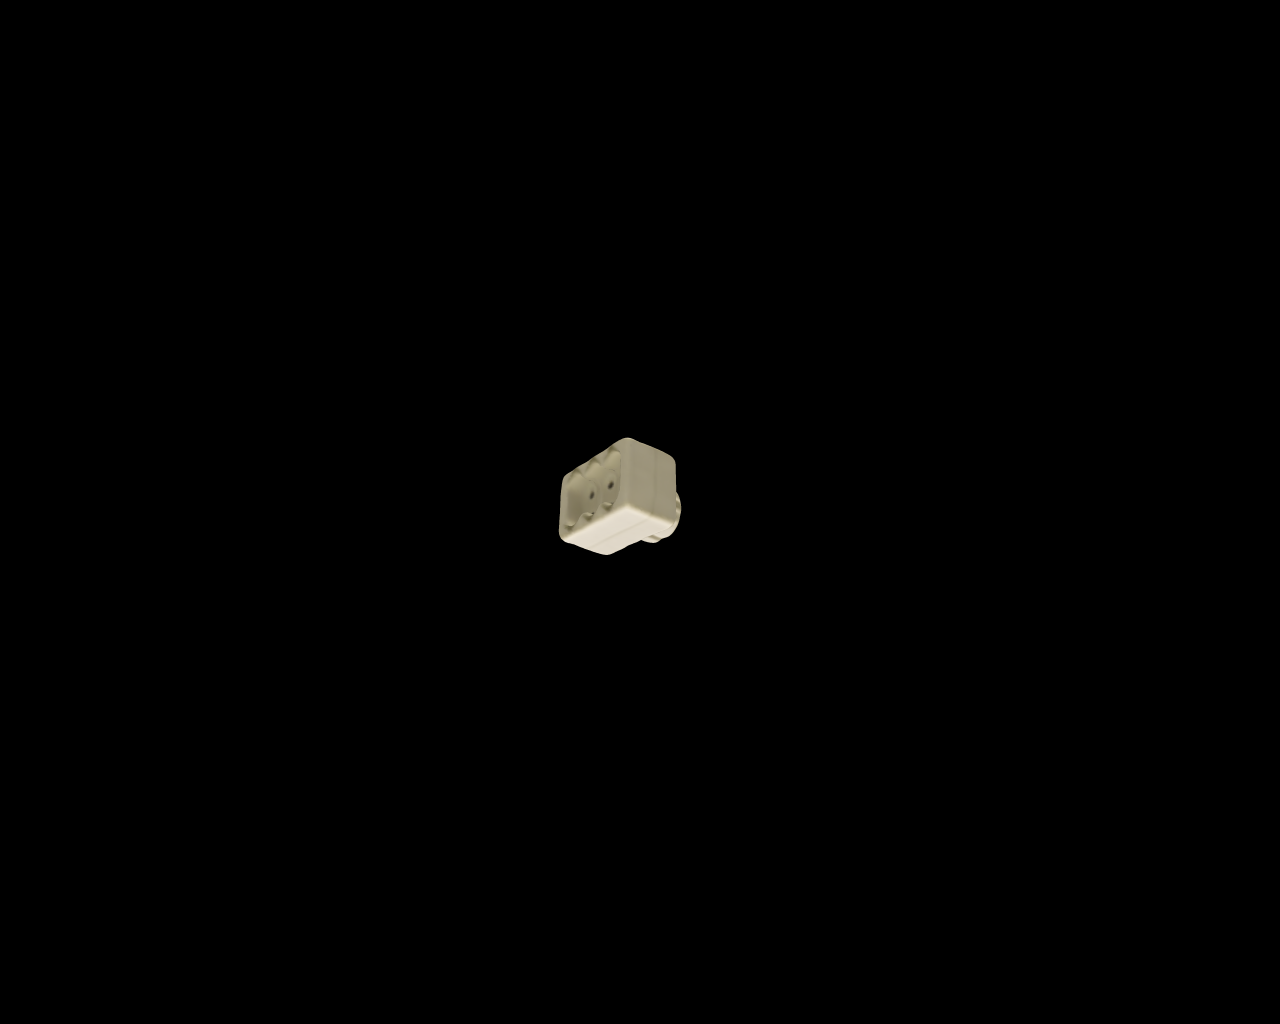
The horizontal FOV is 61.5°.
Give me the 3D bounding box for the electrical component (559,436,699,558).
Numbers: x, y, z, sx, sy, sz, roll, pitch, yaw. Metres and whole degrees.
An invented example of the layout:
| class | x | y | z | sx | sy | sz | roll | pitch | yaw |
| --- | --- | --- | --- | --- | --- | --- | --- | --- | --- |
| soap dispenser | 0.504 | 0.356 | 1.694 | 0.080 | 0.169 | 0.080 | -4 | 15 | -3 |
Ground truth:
| class | x | y | z | sx | sy | sz | roll | pitch | yaw |
| --- | --- | --- | --- | --- | --- | --- | --- | --- | --- |
| electrical component | 0.001 | -0.003 | 0.650 | 0.077 | 0.047 | 0.065 | 21 | -33 | -36 |
